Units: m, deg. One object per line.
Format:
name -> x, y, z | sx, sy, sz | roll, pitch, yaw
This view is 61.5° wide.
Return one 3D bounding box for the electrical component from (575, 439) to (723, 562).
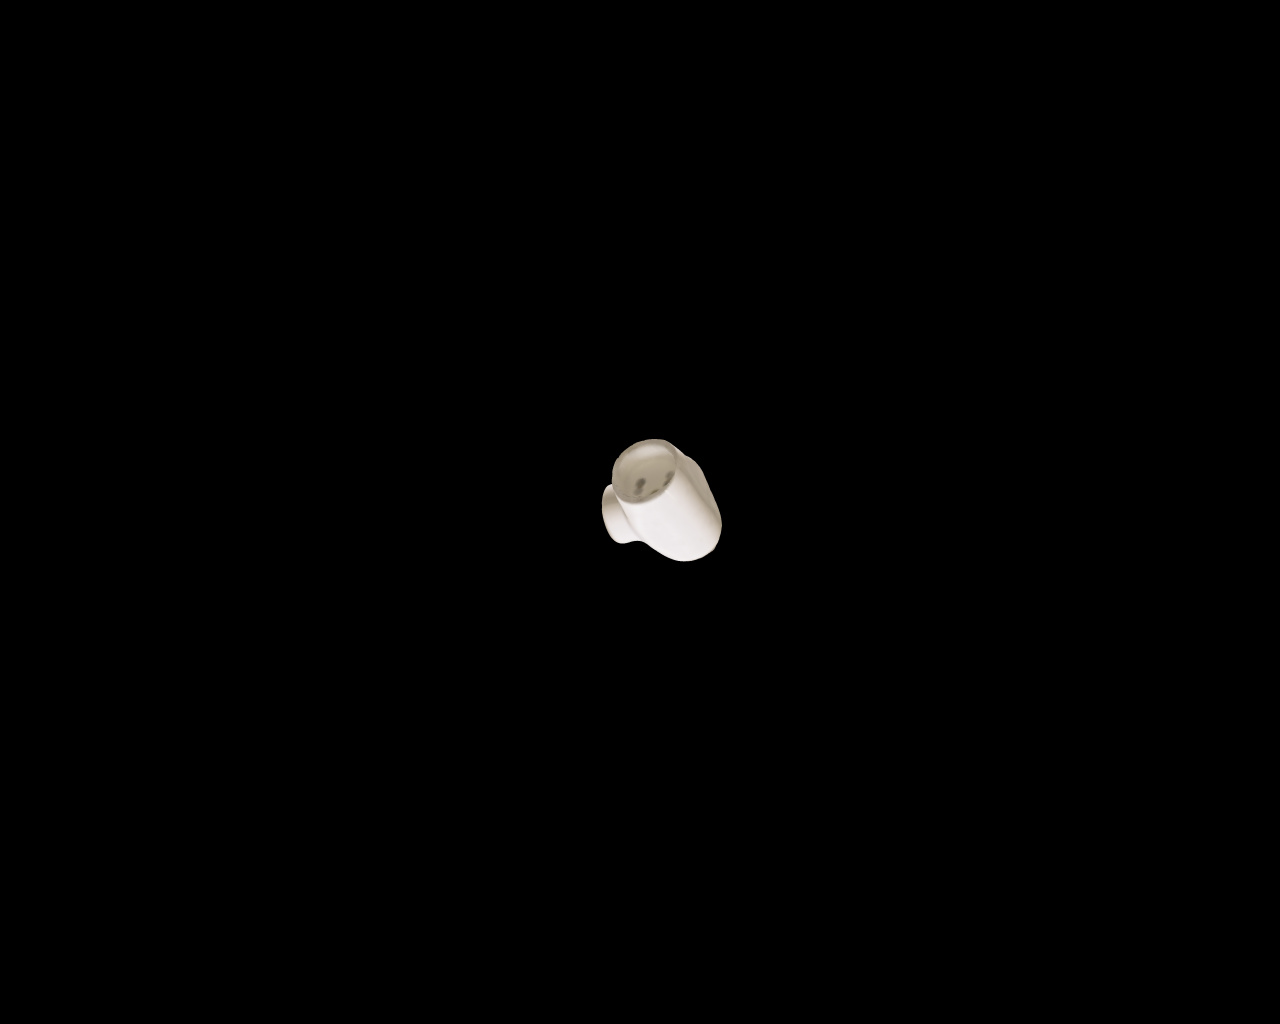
electrical component -> 0.001, -0.003, 0.650 | 0.079, 0.044, 0.077 | -12, -33, 19
